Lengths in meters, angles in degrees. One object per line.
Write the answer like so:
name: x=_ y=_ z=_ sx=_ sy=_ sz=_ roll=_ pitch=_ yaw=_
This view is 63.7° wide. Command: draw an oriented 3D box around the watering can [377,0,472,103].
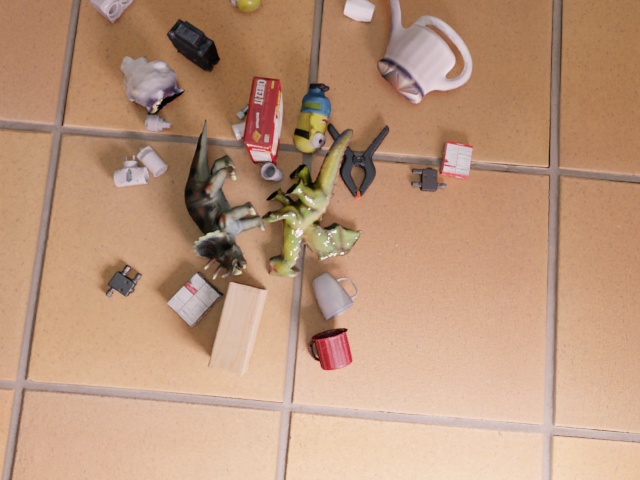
watering can: x=0.238 y=-0.513 z=1.366 sx=0.348 sy=0.103 sz=0.225 roll=43 pitch=85 yaw=3

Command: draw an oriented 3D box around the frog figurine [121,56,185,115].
frog figurine: x=-0.452 y=-0.420 z=1.338 sx=0.136 sy=0.124 sz=0.159 roll=-37 pitch=98 yaw=15

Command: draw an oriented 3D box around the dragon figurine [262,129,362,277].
dragon figurine: x=0.004 y=-0.067 z=1.321 sx=0.411 sy=0.123 sz=0.240 roll=-43 pitch=107 yaw=-2
